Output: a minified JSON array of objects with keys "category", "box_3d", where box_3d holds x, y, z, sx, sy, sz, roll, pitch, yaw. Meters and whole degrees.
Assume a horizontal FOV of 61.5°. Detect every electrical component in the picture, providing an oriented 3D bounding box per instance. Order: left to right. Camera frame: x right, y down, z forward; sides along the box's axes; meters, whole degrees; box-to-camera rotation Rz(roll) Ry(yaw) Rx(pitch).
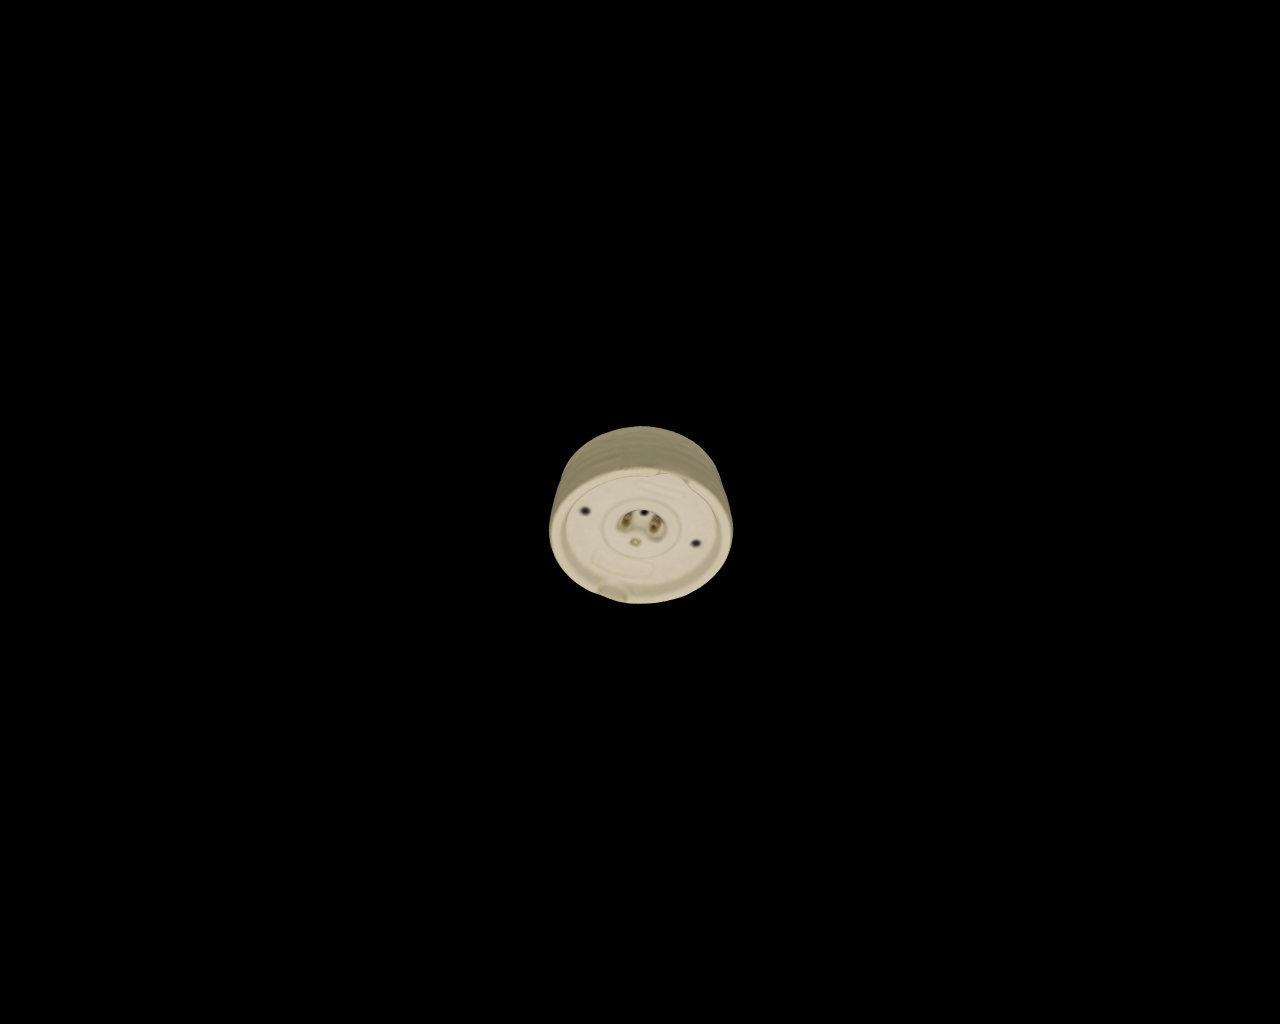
[{"category":"electrical component","box_3d":[0.001,-0.003,0.650,0.108,0.108,0.060,0,40,0]}]
